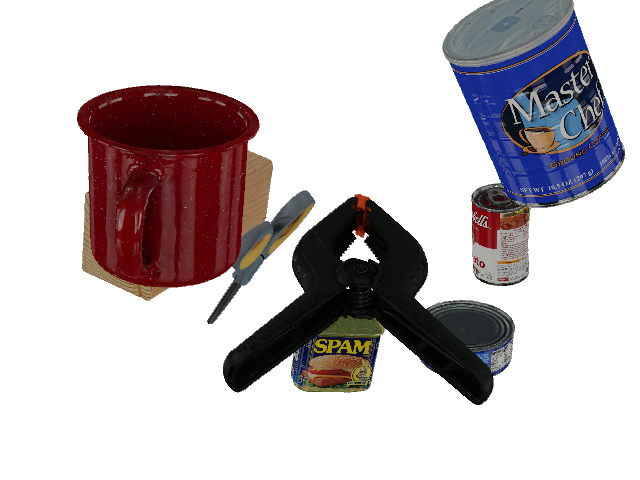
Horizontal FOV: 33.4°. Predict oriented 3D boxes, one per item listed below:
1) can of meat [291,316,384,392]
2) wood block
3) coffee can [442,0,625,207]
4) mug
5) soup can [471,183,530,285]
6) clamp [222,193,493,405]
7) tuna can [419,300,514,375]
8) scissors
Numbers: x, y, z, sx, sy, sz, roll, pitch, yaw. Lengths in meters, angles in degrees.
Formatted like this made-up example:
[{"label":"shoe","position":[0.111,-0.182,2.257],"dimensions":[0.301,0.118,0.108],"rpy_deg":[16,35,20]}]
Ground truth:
[{"label":"can of meat","position":[0.018,0.133,1.276],"dimensions":[0.102,0.084,0.057],"rpy_deg":[3,25,-15]},{"label":"wood block","position":[-0.145,-0.029,1.116],"dimensions":[0.090,0.091,0.205],"rpy_deg":[22,30,22]},{"label":"coffee can","position":[0.169,-0.112,0.839],"dimensions":[0.103,0.140,0.103],"rpy_deg":[-22,30,13]},{"label":"mug","position":[-0.082,-0.023,0.555],"dimensions":[0.093,0.081,0.117],"rpy_deg":[7,28,3]},{"label":"soup can","position":[0.211,-0.007,1.245],"dimensions":[0.068,0.102,0.068],"rpy_deg":[-4,29,2]},{"label":"clamp","position":[0.036,0.037,0.720],"dimensions":[0.164,0.036,0.210],"rpy_deg":[8,35,6]},{"label":"tuna can","position":[0.129,0.088,0.951],"dimensions":[0.086,0.034,0.086],"rpy_deg":[-1,26,0]},{"label":"scissors","position":[-0.073,0.030,0.918],"dimensions":[0.202,0.016,0.096],"rpy_deg":[-49,-11,34]}]
